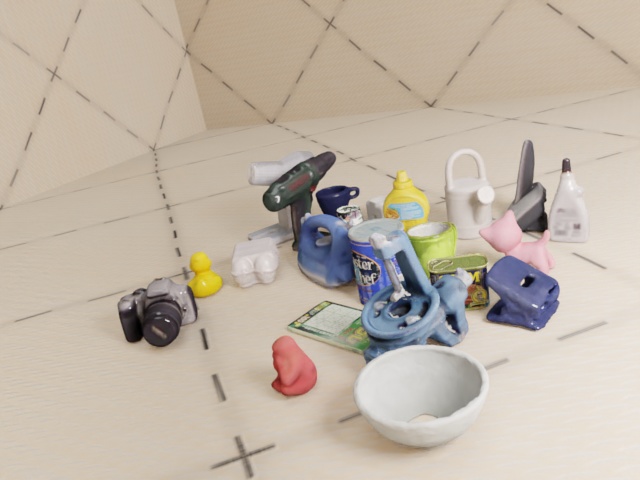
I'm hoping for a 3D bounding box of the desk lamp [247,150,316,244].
[{"bbox_3d":[-0.098,-0.113,1.478,0.204,0.214,0.117,-22,23,-27],"label":"desk lamp"}]

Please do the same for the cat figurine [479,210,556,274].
[{"bbox_3d":[0.368,0.004,1.070,0.127,0.118,0.067,4,25,34],"label":"cat figurine"}]

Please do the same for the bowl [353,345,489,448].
[{"bbox_3d":[0.128,0.205,0.717,0.167,0.075,0.167,-9,20,4],"label":"bowl"}]

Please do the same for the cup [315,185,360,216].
[{"bbox_3d":[0.052,-0.091,1.515,0.118,0.095,0.091,-13,20,-5],"label":"cup"}]

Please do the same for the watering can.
[{"bbox_3d":[0.332,-0.106,1.270,0.101,0.194,0.172,-23,23,-29],"label":"watering can"}]

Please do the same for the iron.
[{"bbox_3d":[0.011,0.004,1.214,0.119,0.141,0.257,-23,23,-29],"label":"iron"}]

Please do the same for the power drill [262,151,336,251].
[{"bbox_3d":[-0.032,-0.088,1.385,0.075,0.209,0.230,11,29,45],"label":"power drill"}]

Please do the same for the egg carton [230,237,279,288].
[{"bbox_3d":[-0.144,0.048,1.281,0.107,0.069,0.150,-11,20,-1],"label":"egg carton"}]

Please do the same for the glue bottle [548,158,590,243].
[{"bbox_3d":[0.497,-0.080,1.147,0.077,0.173,0.037,5,25,36],"label":"glue bottle"}]

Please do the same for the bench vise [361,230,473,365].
[{"bbox_3d":[0.136,0.071,0.861,0.121,0.220,0.208,6,26,39],"label":"bench vise"}]

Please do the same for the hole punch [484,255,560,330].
[{"bbox_3d":[0.328,0.080,0.925,0.100,0.091,0.109,6,26,39],"label":"hole punch"}]

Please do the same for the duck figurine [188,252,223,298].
[{"bbox_3d":[-0.259,0.070,1.255,0.077,0.086,0.104,-12,20,-3],"label":"duck figurine"}]

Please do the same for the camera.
[{"bbox_3d":[-0.313,0.139,1.080,0.143,0.101,0.136,-12,20,-4],"label":"camera"}]

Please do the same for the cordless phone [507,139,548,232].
[{"bbox_3d":[0.449,-0.118,1.256,0.094,0.185,0.148,-4,21,18],"label":"cordless phone"}]

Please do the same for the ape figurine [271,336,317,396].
[{"bbox_3d":[-0.046,0.182,0.843,0.076,0.092,0.078,-8,21,9],"label":"ape figurine"}]
